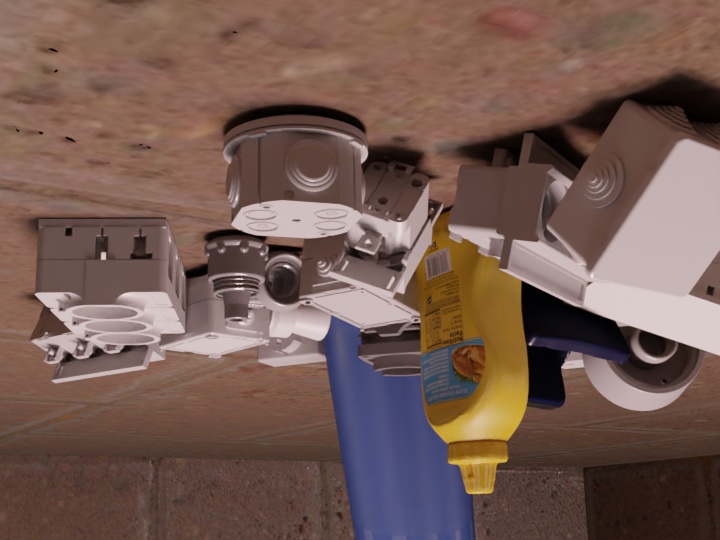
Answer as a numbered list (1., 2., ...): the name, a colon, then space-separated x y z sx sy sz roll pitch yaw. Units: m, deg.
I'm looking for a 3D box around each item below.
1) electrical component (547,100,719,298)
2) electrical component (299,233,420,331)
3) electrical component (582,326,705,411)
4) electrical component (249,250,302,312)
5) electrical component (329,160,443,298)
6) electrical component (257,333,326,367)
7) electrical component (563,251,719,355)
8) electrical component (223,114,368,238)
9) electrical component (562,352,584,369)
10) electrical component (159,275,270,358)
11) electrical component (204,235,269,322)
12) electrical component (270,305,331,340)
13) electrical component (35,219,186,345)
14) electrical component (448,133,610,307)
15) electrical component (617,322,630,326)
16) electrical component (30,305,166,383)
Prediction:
1. electrical component: 0.161 -0.038 0.587 0.100 0.048 0.099 10 119 -39
2. electrical component: 0.000 0.000 0.793 0.062 0.061 0.096 -11 155 35
3. electrical component: 0.269 0.072 1.008 0.108 0.108 0.060 0 160 -4
4. electrical component: -0.068 0.010 0.848 0.066 0.048 0.055 5 172 -24
5. electrical component: 0.017 -0.027 0.650 0.042 0.081 0.063 19 142 15
6. electrical component: -0.072 0.064 1.056 0.066 0.047 0.077 -8 165 19
7. electrical component: 0.256 0.014 0.767 0.186 0.060 0.105 18 164 -3
8. electrical component: -0.035 -0.051 0.594 0.080 0.051 0.080 -1 166 0
9. electrical component: 0.240 0.071 1.104 0.089 0.050 0.056 -9 164 29
10. electrical component: -0.119 0.035 0.905 0.062 0.061 0.096 12 161 -40
11. electrical component: -0.091 0.007 0.796 0.048 0.062 0.048 -1 166 0
12. electrical component: -0.059 0.039 0.961 0.055 0.045 0.045 6 164 -25
13. electrical component: -0.183 0.013 0.811 0.089 0.061 0.150 0 166 -4
14. electrical component: 0.108 -0.028 0.658 0.063 0.078 0.121 8 173 33
15. electrical component: 0.217 0.017 0.893 0.066 0.047 0.077 -6 165 16
16. electrical component: -0.230 0.052 0.956 0.121 0.078 0.063 -11 141 35
